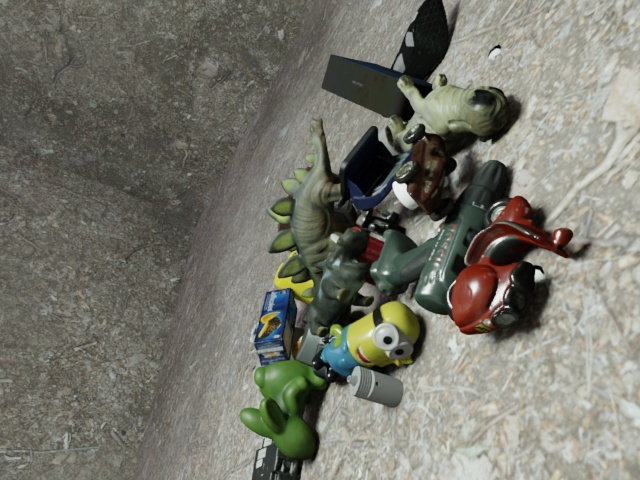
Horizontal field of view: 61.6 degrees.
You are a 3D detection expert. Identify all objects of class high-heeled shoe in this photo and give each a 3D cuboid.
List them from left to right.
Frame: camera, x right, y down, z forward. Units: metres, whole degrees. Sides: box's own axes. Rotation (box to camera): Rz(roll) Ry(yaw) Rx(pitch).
[{"bbox_3d":[0.188,-0.378,1.125,0.145,0.086,0.248,-169,97,-71],"label":"high-heeled shoe"}]

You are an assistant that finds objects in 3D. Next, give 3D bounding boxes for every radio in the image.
[{"bbox_3d":[0.121,-0.287,1.026,0.230,0.131,0.073,40,122,43],"label":"radio"}]

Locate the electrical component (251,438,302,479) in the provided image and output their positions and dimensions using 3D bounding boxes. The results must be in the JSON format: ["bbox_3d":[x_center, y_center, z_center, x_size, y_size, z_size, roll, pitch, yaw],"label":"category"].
[{"bbox_3d":[-0.082,0.434,1.018,0.115,0.058,0.134,-39,34,50],"label":"electrical component"}]

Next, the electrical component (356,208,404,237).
[{"bbox_3d":[0.108,-0.034,0.966,0.078,0.102,0.045,26,102,48],"label":"electrical component"}]

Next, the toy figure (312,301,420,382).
[{"bbox_3d":[0.070,0.156,0.829,0.180,0.082,0.089,-33,43,35],"label":"toy figure"}]

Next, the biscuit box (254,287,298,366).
[{"bbox_3d":[-0.091,0.177,1.134,0.203,0.063,0.059,-85,-18,-66],"label":"biscuit box"}]

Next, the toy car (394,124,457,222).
[{"bbox_3d":[0.156,-0.102,0.763,0.053,0.089,0.202,-34,17,29],"label":"toy car"}]

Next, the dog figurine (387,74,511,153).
[{"bbox_3d":[0.209,-0.173,0.863,0.191,0.121,0.172,47,151,49],"label":"dog figurine"}]

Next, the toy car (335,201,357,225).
[{"bbox_3d":[0.029,-0.046,1.153,0.109,0.103,0.161,-74,-28,-54],"label":"toy car"}]

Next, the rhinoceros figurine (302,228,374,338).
[{"bbox_3d":[0.033,0.074,0.888,0.112,0.073,0.190,49,123,52],"label":"rhinoceros figurine"}]

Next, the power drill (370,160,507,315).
[{"bbox_3d":[0.172,0.004,0.789,0.207,0.086,0.232,-16,45,58],"label":"power drill"}]

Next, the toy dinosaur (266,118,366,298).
[{"bbox_3d":[-0.002,-0.003,1.064,0.105,0.199,0.470,-91,-5,-70],"label":"toy dinosaur"}]

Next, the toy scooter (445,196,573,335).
[{"bbox_3d":[0.223,0.031,0.626,0.184,0.075,0.135,-66,21,-7],"label":"toy scooter"}]

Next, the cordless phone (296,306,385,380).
[{"bbox_3d":[0.053,0.176,0.937,0.184,0.088,0.146,-10,57,54],"label":"cordless phone"}]

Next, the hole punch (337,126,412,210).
[{"bbox_3d":[0.096,-0.111,0.908,0.142,0.092,0.115,-56,-14,-19],"label":"hole punch"}]

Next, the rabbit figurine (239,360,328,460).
[{"bbox_3d":[-0.056,0.311,0.980,0.121,0.159,0.170,-41,47,34],"label":"rabbit figurine"}]

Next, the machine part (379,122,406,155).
[{"bbox_3d":[0.120,-0.168,1.096,0.243,0.079,0.079,-34,39,56],"label":"machine part"}]

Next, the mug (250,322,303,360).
[{"bbox_3d":[-0.105,0.235,1.211,0.081,0.107,0.109,-40,32,56],"label":"mug"}]

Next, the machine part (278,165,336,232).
[{"bbox_3d":[-0.032,-0.076,1.382,0.201,0.087,0.201,-55,24,37],"label":"machine part"}]
